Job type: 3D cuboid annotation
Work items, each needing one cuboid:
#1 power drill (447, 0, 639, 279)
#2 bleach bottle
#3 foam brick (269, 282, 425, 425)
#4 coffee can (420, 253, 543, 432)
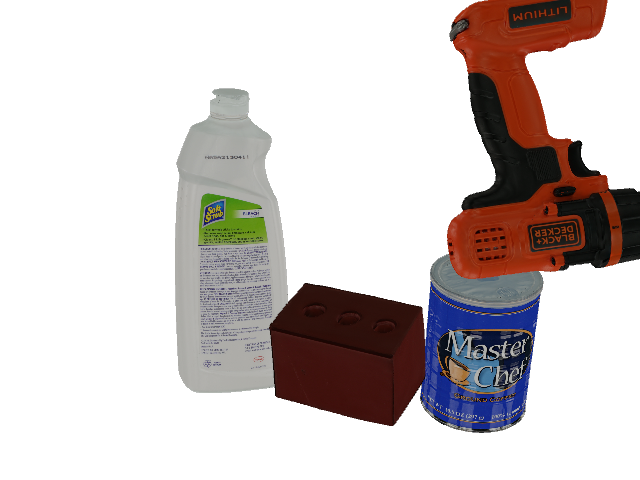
[{"bbox_3d":[0.168,-0.073,0.720,0.184,0.187,0.057,-8,-1,-3],"label":"power drill"},{"bbox_3d":[-0.069,0.000,0.886,0.102,0.251,0.068,-4,21,-18],"label":"bleach bottle"},{"bbox_3d":[0.017,0.065,0.620,0.078,0.051,0.052,11,31,22],"label":"foam brick"},{"bbox_3d":[0.150,0.093,1.003,0.103,0.140,0.103,1,26,-1],"label":"coffee can"}]
